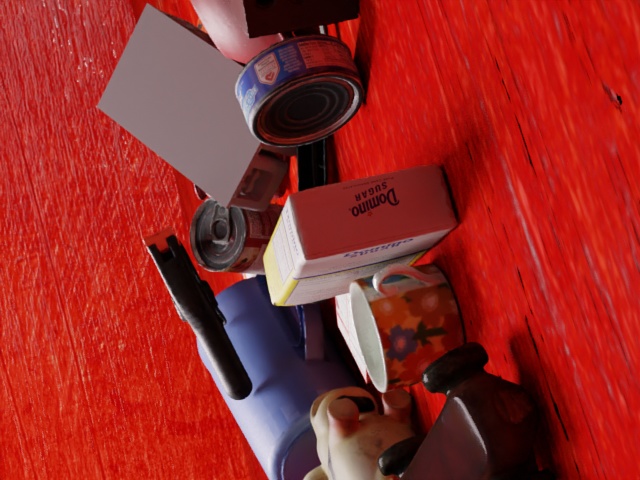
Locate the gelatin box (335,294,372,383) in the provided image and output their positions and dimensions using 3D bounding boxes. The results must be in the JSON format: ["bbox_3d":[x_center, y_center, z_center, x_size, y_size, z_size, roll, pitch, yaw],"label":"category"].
[{"bbox_3d":[0.036,0.053,0.823,0.073,0.030,0.089,-119,20,-53],"label":"gelatin box"}]

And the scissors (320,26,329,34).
[{"bbox_3d":[-0.004,-0.207,0.746,0.096,0.016,0.202,155,102,-79],"label":"scissors"}]

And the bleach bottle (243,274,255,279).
[{"bbox_3d":[-0.077,0.003,1.277,0.103,0.068,0.251,119,135,-75],"label":"bleach bottle"}]

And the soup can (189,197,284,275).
[{"bbox_3d":[-0.059,-0.002,0.973,0.069,0.102,0.068,-4,84,38],"label":"soup can"}]

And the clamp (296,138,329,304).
[{"bbox_3d":[-0.006,0.001,0.891,0.210,0.036,0.164,88,-177,-55],"label":"clamp"}]

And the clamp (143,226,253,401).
[{"bbox_3d":[-0.107,0.064,0.951,0.120,0.039,0.171,52,173,44],"label":"clamp"}]

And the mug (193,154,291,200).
[{"bbox_3d":[-0.075,-0.075,1.018,0.117,0.081,0.093,-77,-12,-53],"label":"mug"}]

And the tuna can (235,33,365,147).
[{"bbox_3d":[-0.013,-0.101,0.735,0.086,0.086,0.034,97,156,-62],"label":"tuna can"}]

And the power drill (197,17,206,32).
[{"bbox_3d":[-0.111,-0.298,1.099,0.184,0.057,0.188,-132,33,-76],"label":"power drill"}]

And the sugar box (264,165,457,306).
[{"bbox_3d":[0.018,0.001,0.677,0.176,0.093,0.048,118,138,-73],"label":"sugar box"}]

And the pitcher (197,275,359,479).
[{"bbox_3d":[-0.028,0.133,1.023,0.149,0.145,0.243,53,179,-31],"label":"pitcher"}]

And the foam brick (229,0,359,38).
[{"bbox_3d":[-0.020,-0.173,0.705,0.051,0.078,0.053,-114,15,-52],"label":"foam brick"}]

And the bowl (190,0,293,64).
[{"bbox_3d":[-0.072,-0.201,0.865,0.162,0.055,0.162,62,-173,-14],"label":"bowl"}]

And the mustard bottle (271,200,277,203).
[{"bbox_3d":[-0.077,-0.130,1.112,0.096,0.058,0.192,-93,-2,-53],"label":"mustard bottle"}]
